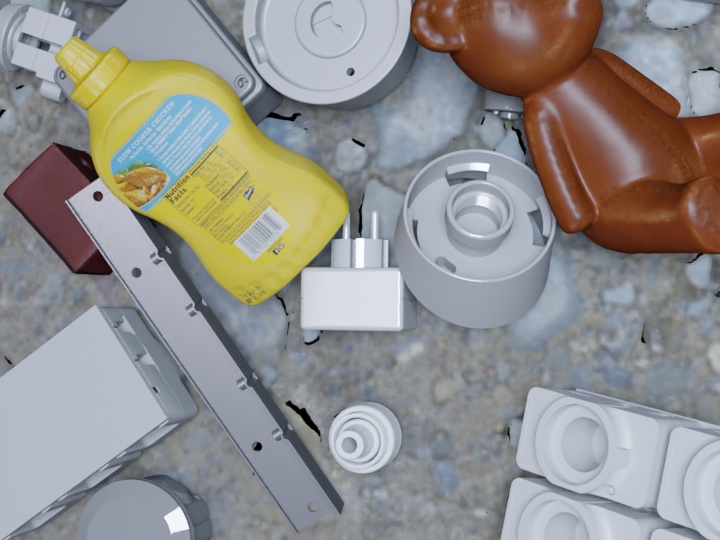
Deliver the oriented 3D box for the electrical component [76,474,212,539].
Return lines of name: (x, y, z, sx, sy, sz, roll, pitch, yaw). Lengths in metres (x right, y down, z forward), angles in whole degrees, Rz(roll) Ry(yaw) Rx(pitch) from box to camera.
electrical component: (-0.142, 0.176, 0.713, 0.080, 0.051, 0.080, -1, 88, 14)

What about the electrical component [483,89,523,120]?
electrical component: (0.097, -0.127, 0.671, 0.044, 0.044, 0.065, 8, 95, 14)

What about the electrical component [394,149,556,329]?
electrical component: (0.071, -0.021, 0.651, 0.099, 0.064, 0.099, 1, 63, -1)

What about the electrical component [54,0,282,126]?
electrical component: (-0.128, -0.122, 0.718, 0.109, 0.056, 0.108, -41, 79, 9)

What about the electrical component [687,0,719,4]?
electrical component: (0.218, -0.223, 0.633, 0.079, 0.063, 0.121, 11, 91, 14)

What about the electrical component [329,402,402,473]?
electrical component: (0.001, 0.106, 0.674, 0.043, 0.062, 0.043, -1, 88, 14)

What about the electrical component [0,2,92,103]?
electrical component: (-0.223, -0.157, 0.749, 0.055, 0.048, 0.066, 20, 93, 6)

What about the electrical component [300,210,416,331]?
electrical component: (0.000, 0.000, 0.686, 0.066, 0.047, 0.076, 0, 88, 14)

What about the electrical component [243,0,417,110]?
electrical component: (-0.014, -0.154, 0.689, 0.108, 0.060, 0.108, -1, 88, 14)

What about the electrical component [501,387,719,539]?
electrical component: (0.168, 0.134, 0.585, 0.186, 0.060, 0.105, 11, 91, 47)

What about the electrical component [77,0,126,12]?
electrical component: (-0.170, -0.216, 0.724, 0.080, 0.051, 0.080, 3, 95, 39)

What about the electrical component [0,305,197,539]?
electrical component: (-0.197, 0.102, 0.724, 0.150, 0.062, 0.089, -36, 80, 10)
